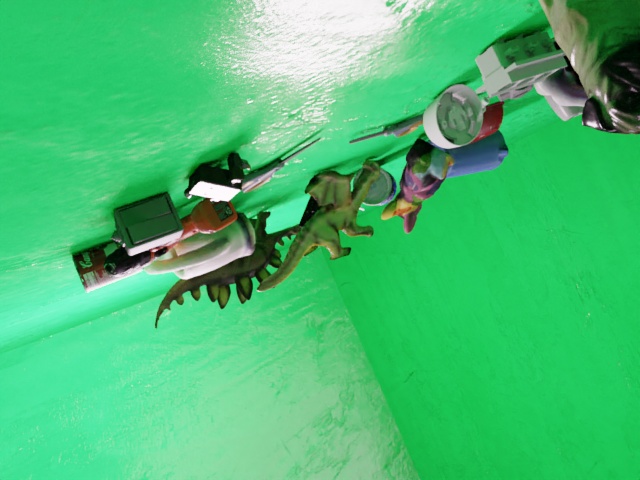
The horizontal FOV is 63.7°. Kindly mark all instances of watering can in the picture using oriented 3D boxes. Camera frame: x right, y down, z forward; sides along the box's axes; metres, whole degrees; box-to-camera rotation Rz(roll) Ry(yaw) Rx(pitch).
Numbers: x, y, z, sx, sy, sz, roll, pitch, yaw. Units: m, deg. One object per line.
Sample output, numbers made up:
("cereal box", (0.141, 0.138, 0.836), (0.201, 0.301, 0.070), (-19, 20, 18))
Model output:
("watering can", (-0.268, 0.016, 1.088), (0.226, 0.103, 0.347), (-22, -170, -28))

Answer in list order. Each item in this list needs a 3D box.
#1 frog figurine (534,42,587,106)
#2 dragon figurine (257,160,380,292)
("frog figurine", (0.448, -0.287, 0.907), (0.137, 0.123, 0.160), (-10, -179, 11))
("dragon figurine", (0.004, -0.060, 1.192), (0.415, 0.123, 0.237), (-36, 138, -26))
